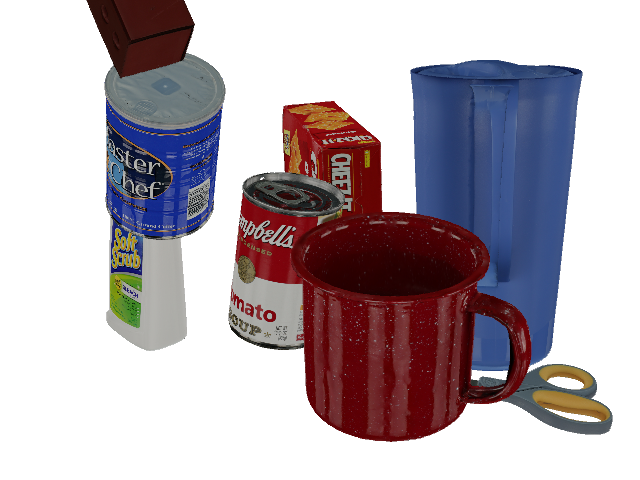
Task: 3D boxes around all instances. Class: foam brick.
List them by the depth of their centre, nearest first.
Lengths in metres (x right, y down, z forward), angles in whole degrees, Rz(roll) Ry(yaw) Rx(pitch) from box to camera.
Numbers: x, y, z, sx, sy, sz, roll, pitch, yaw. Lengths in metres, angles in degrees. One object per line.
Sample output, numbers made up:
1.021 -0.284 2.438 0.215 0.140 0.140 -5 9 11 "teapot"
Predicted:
-0.131 -0.167 0.764 0.051 0.078 0.053 -19 -14 -23 "foam brick"

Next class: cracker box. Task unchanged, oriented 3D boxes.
0.011 -0.051 1.168 0.072 0.164 0.214 -7 20 -9 "cracker box"

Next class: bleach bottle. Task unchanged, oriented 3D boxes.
-0.193 -0.010 1.160 0.067 0.251 0.103 -19 33 -36 "bleach bottle"

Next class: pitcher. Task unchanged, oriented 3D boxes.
0.136 -0.021 0.855 0.149 0.243 0.145 -10 17 -34 "pitcher"

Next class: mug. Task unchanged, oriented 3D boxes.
0.044 0.044 0.508 0.117 0.081 0.093 11 28 24 "mug"

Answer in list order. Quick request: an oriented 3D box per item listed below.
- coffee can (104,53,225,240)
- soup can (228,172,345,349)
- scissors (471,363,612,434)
-0.142 -0.085 0.960 0.102 0.103 0.140 0 -43 -11 "coffee can"
-0.024 0.013 0.717 0.068 0.102 0.068 7 24 -3 "soup can"
0.162 0.124 0.955 0.202 0.016 0.096 17 29 16 "scissors"
